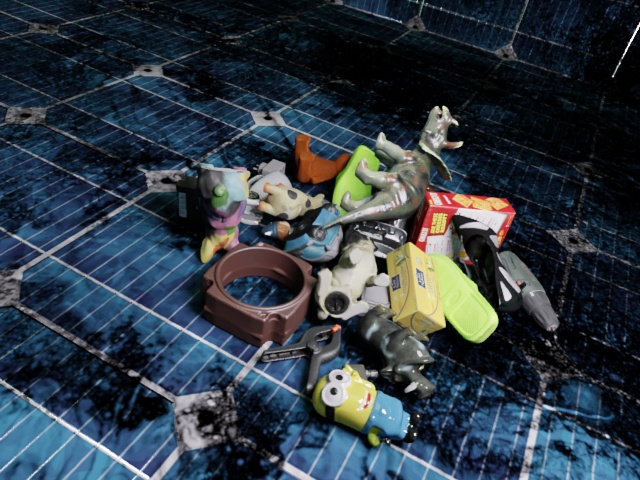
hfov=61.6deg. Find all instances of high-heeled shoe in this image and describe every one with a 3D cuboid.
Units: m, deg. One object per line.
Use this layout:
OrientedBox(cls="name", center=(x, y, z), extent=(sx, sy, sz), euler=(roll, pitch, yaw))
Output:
OrientedBox(cls="high-heeled shoe", center=(0.337, 0.049, 1.140), extent=(0.145, 0.086, 0.249), euler=(-19, 57, -41))

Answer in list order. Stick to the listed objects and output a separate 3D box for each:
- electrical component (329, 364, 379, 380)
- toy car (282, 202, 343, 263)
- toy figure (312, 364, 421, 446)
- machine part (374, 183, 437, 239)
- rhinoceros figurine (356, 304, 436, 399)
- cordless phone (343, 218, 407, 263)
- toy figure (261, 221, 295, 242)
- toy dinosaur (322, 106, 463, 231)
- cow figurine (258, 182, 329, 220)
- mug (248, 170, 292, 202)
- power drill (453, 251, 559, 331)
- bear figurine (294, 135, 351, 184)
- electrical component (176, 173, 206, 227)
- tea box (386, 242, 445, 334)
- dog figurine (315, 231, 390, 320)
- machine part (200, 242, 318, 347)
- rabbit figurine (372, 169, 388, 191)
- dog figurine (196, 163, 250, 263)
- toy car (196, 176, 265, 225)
OrientedBox(cls="electrical component", center=(0.064, 0.257, 0.980), extent=(0.094, 0.021, 0.063), euler=(3, 39, -13))
OrientedBox(cls="toy car", center=(-0.002, -0.004, 1.181), extent=(0.102, 0.109, 0.162), euler=(53, 45, -20))
OrientedBox(cls="toy figure", center=(0.073, 0.286, 0.901), extent=(0.180, 0.089, 0.082), euler=(25, 25, 3))
OrientedBox(cls="machine part", center=(0.207, -0.085, 1.335), extent=(0.179, 0.179, 0.056), euler=(12, 36, 0))
OrientedBox(cls="rhinoceros figurine", center=(0.142, 0.205, 0.994), extent=(0.190, 0.112, 0.073), euler=(45, 7, 30))
OrientedBox(cls="cordless phone", center=(0.137, -0.044, 1.251), extent=(0.147, 0.184, 0.088), euler=(16, -5, 3))
OrientedBox(cls="toy figure", center=(-0.060, -0.010, 1.257), extent=(0.155, 0.064, 0.058), euler=(19, 63, 3))
OrientedBox(cls="toy dinosaur", center=(0.176, -0.122, 1.191), extent=(0.192, 0.131, 0.405), euler=(27, 65, 11))
OrientedBox(cls="cow figurine", center=(-0.057, -0.086, 1.294), extent=(0.127, 0.085, 0.195), euler=(24, 10, 13))
OrientedBox(cls="mug", center=(-0.143, -0.125, 1.362), extent=(0.110, 0.080, 0.107), euler=(36, 53, 21))
OrientedBox(cls="power drill", center=(0.408, 0.108, 1.217), extent=(0.207, 0.085, 0.232), euler=(2, 39, -5))
OrientedBox(cls="bear figurine", center=(0.029, -0.210, 1.480), extent=(0.196, 0.131, 0.120), euler=(-1, 47, -7))
OrientedBox(cls="electrical component", center=(-0.264, -0.088, 1.253), extent=(0.134, 0.114, 0.058), euler=(12, 42, -1))
OrientedBox(cls="tea box", center=(0.197, 0.102, 1.117), extent=(0.098, 0.068, 0.170), euler=(32, 42, -36))
OrientedBox(cls="dog figurine", center=(0.053, 0.072, 1.112), extent=(0.121, 0.172, 0.191), euler=(54, 6, -11))
OrientedBox(cls="machine part", center=(-0.120, 0.100, 1.078), extent=(0.202, 0.087, 0.201), euler=(26, 39, 15))
OrientedBox(cls="rabbit figurine", center=(0.226, -0.121, 1.422), extent=(0.159, 0.121, 0.170), euler=(-18, 44, -23))
OrientedBox(cls="dog figurine", center=(-0.206, -0.048, 1.135), extent=(0.108, 0.219, 0.192), euler=(1, 13, -11))
OrientedBox(cls="toy car", center=(-0.223, -0.099, 1.311), extent=(0.202, 0.073, 0.056), euler=(26, 36, 17))
